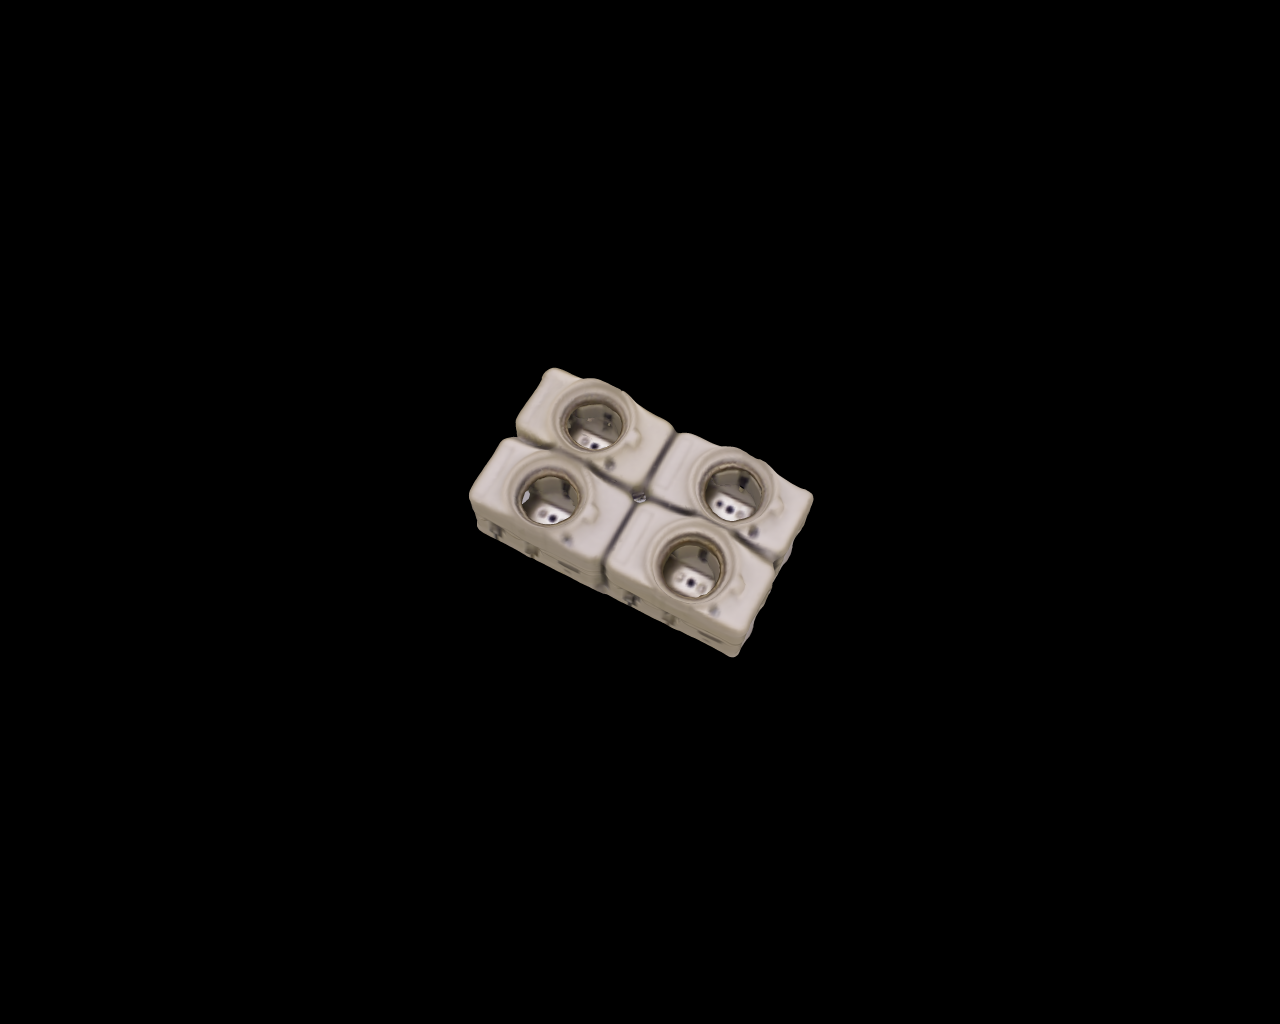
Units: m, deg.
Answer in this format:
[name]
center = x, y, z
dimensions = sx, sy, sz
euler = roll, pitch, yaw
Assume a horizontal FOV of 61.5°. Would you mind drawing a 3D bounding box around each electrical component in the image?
[electrical component]
center = 0.001, -0.003, 0.650
dimensions = 0.186, 0.105, 0.060
euler = 26, -20, 11
